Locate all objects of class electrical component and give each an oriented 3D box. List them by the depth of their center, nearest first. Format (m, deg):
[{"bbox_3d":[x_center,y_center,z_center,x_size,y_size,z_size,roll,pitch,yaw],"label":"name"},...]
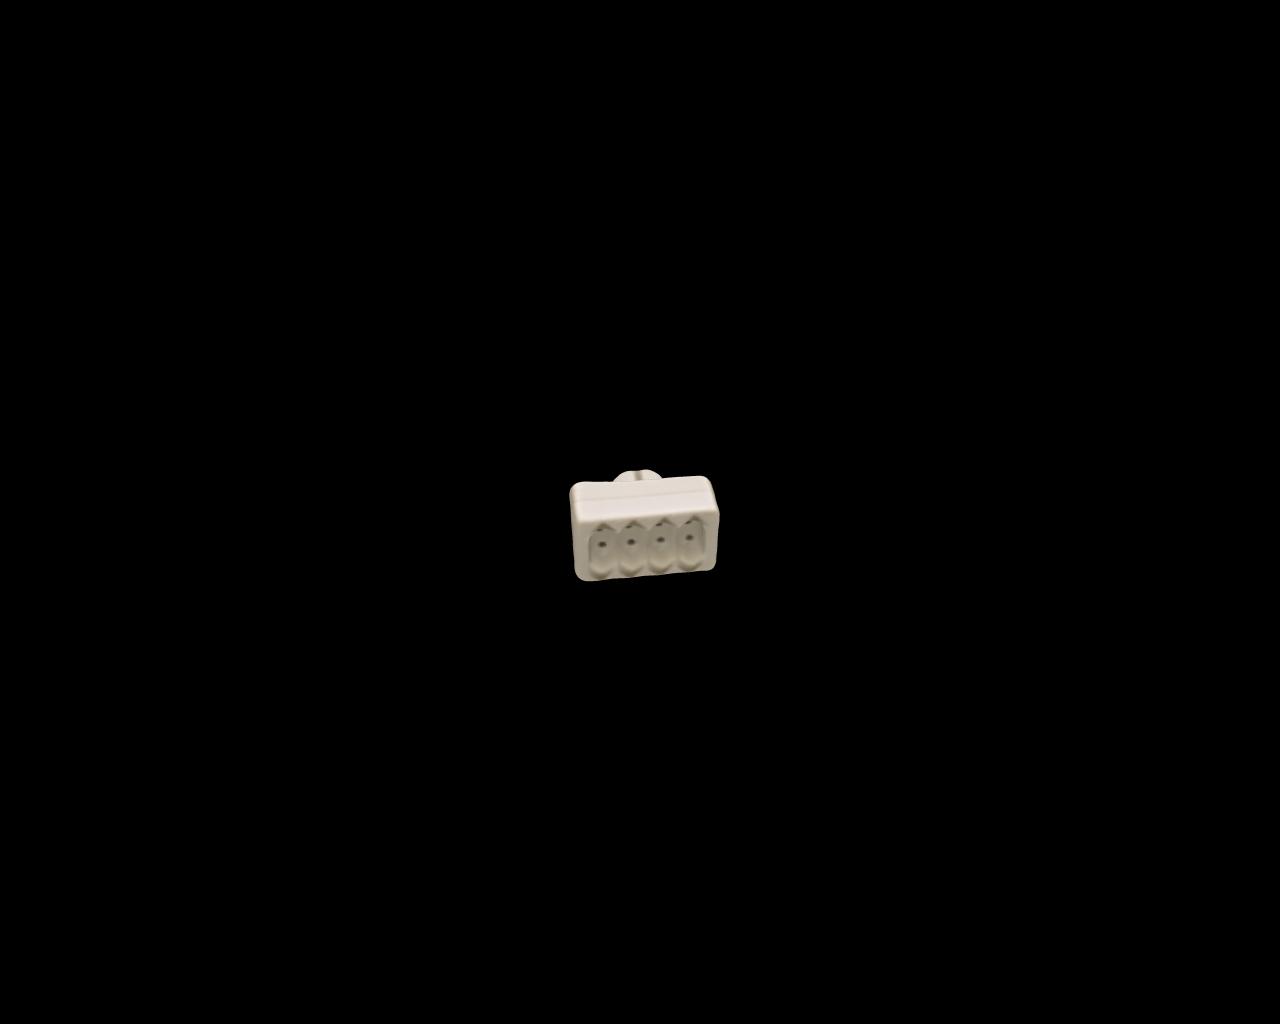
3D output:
[{"bbox_3d":[0.001,-0.003,0.650,0.083,0.047,0.076,-4,39,-4],"label":"electrical component"}]
